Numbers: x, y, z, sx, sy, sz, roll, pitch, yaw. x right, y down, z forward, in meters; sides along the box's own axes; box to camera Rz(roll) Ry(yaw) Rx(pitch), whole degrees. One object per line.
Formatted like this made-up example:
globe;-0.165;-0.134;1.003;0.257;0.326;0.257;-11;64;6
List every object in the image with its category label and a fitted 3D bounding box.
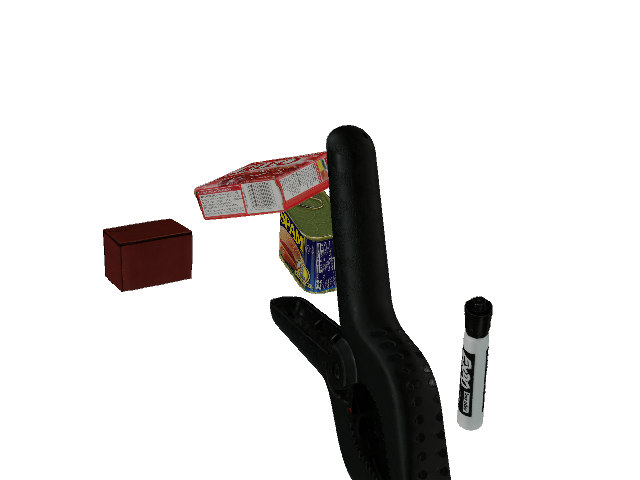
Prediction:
marker;0.107;0.086;0.741;0.020;0.121;0.020;-2;40;1
foam brick;-0.175;0.013;1.079;0.078;0.051;0.053;-11;22;-28
gelatin box;-0.043;-0.044;0.839;0.089;0.030;0.073;-4;17;40
can of meat;-0.010;0.000;1.214;0.057;0.084;0.102;-13;38;-20
clamp;0.024;0.056;0.553;0.036;0.165;0.210;-5;46;-21
